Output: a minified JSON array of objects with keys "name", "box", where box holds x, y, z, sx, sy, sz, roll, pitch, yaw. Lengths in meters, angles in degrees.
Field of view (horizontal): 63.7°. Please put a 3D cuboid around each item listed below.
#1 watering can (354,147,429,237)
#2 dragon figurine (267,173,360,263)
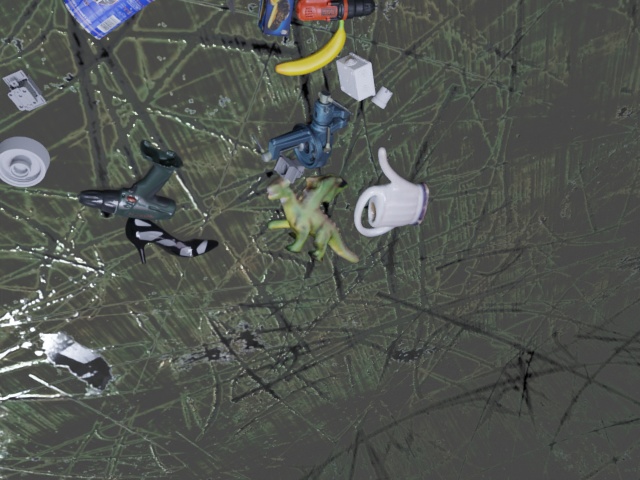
[{"name":"watering can","box":[0.222,-0.133,1.518,0.225,0.106,0.339,-4,138,-17]},{"name":"dragon figurine","box":[0.005,-0.075,1.494,0.408,0.124,0.240,17,111,-34]}]
